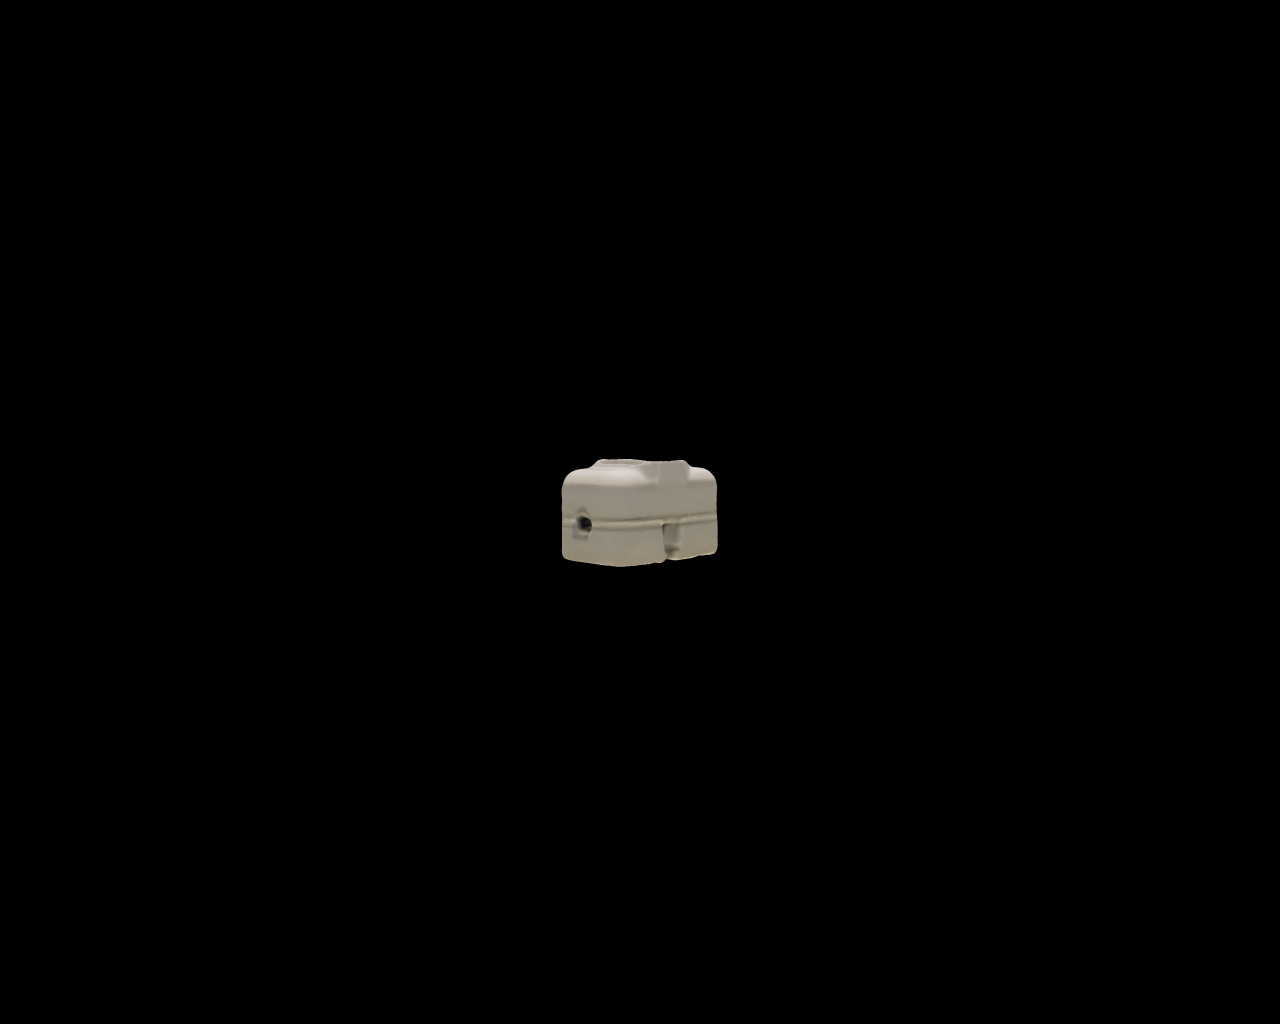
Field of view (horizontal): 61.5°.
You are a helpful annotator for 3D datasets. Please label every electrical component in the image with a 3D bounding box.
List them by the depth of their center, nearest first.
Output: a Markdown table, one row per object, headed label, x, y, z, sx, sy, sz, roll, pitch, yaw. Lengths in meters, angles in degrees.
| label | x | y | z | sx | sy | sz | roll | pitch | yaw |
| --- | --- | --- | --- | --- | --- | --- | --- | --- | --- |
| electrical component | 0.001 | -0.003 | 0.650 | 0.095 | 0.059 | 0.054 | -4 | 6 | -43 |
